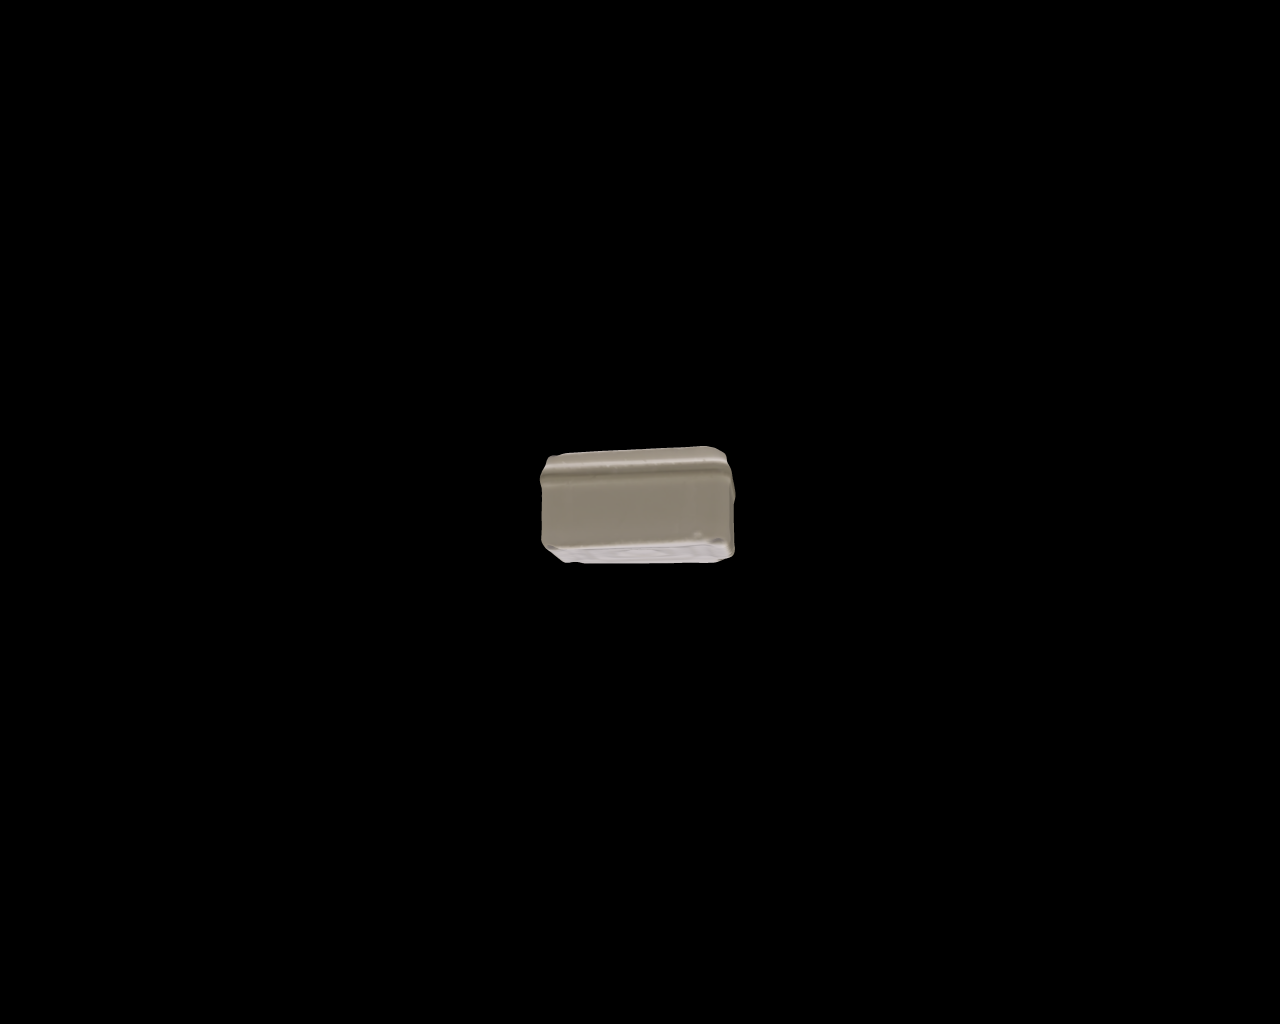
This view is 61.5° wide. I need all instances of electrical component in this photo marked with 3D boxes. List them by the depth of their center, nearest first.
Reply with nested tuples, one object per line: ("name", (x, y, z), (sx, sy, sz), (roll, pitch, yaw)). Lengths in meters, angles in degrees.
("electrical component", (0.001, -0.003, 0.650), (0.113, 0.057, 0.078), (-1, -11, 7))
